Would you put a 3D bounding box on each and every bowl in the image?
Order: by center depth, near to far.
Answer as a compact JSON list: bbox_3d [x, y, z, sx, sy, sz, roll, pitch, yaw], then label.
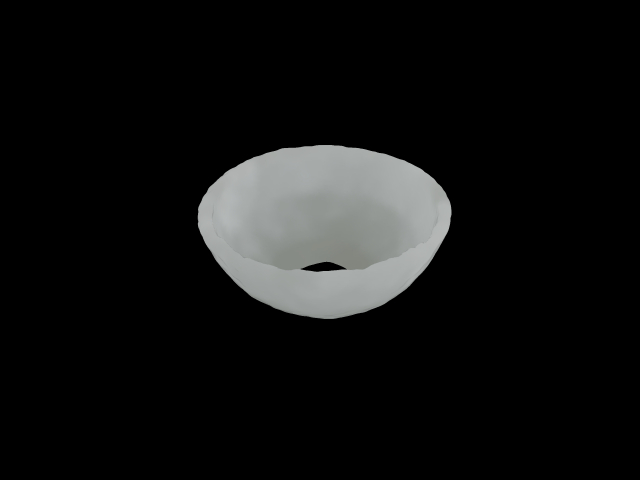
[{"bbox_3d":[0.004,0.001,0.400,0.167,0.075,0.167,0,35,0],"label":"bowl"}]
